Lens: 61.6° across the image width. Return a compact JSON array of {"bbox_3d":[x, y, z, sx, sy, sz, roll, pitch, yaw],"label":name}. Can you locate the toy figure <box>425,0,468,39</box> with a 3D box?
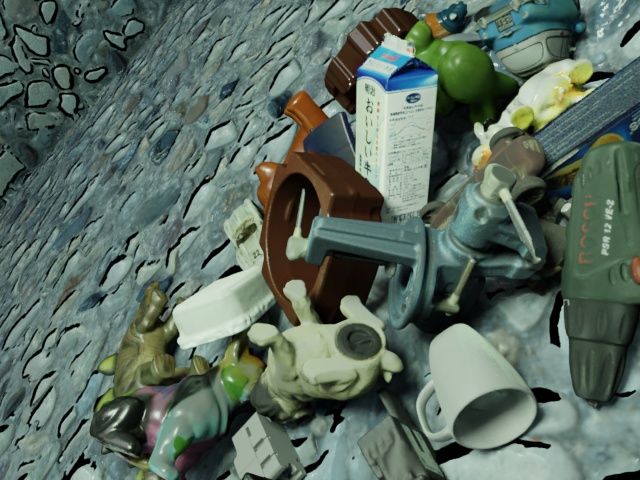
[{"bbox_3d":[0.179,-0.351,0.906,0.155,0.057,0.064,-14,67,33],"label":"toy figure"}]

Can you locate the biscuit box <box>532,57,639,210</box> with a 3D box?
[{"bbox_3d":[0.311,-0.122,0.579,0.203,0.059,0.063,-38,38,19],"label":"biscuit box"}]

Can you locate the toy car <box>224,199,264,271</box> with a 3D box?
[{"bbox_3d":[-0.121,-0.007,0.936,0.073,0.056,0.202,-45,38,9],"label":"toy car"}]

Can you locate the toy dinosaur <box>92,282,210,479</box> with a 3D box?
[{"bbox_3d":[-0.275,0.243,0.863,0.198,0.105,0.472,-45,38,20],"label":"toy dinosaur"}]

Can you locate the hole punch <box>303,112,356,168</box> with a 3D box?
[{"bbox_3d":[0.030,-0.123,0.808,0.116,0.092,0.142,-24,87,28],"label":"hole punch"}]

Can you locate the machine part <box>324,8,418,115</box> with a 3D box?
[{"bbox_3d":[0.095,-0.273,0.837,0.179,0.179,0.056,-41,70,14],"label":"machine part"}]

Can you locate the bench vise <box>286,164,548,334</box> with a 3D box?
[{"bbox_3d":[0.089,0.011,0.537,0.223,0.241,0.129,105,173,-56],"label":"bench vise"}]

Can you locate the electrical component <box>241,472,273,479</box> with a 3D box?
[{"bbox_3d":[-0.064,0.311,0.553,0.058,0.134,0.115,14,73,51],"label":"electrical component"}]

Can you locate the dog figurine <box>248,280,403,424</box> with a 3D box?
[{"bbox_3d":[0.003,0.163,0.627,0.173,0.190,0.121,28,47,28],"label":"dog figurine"}]

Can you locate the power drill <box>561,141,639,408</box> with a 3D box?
[{"bbox_3d":[0.308,0.023,0.439,0.207,0.086,0.232,-11,73,44],"label":"power drill"}]

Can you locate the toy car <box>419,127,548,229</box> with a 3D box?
[{"bbox_3d":[0.173,-0.041,0.613,0.202,0.053,0.089,-49,39,46],"label":"toy car"}]

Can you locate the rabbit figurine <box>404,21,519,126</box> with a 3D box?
[{"bbox_3d":[0.176,-0.203,0.709,0.121,0.159,0.170,-60,13,8],"label":"rabbit figurine"}]

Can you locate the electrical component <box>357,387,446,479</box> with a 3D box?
[{"bbox_3d":[0.078,0.208,0.538,0.048,0.074,0.119,-44,42,9],"label":"electrical component"}]

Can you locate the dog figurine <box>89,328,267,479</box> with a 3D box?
[{"bbox_3d":[-0.172,0.210,0.727,0.192,0.108,0.219,21,54,18],"label":"dog figurine"}]

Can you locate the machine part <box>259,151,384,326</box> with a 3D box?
[{"bbox_3d":[-0.001,-0.002,0.718,0.201,0.087,0.201,50,130,50],"label":"machine part"}]

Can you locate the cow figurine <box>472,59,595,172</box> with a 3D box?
[{"bbox_3d":[0.248,-0.148,0.656,0.167,0.068,0.098,-39,22,11],"label":"cow figurine"}]

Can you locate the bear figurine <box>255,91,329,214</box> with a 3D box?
[{"bbox_3d":[-0.057,-0.141,0.930,0.196,0.132,0.120,-44,10,4],"label":"bear figurine"}]

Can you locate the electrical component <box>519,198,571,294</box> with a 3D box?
[{"bbox_3d":[0.241,0.004,0.560,0.102,0.045,0.078,-48,38,5],"label":"electrical component"}]

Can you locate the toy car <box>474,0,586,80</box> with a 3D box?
[{"bbox_3d":[0.274,-0.261,0.688,0.109,0.161,0.103,-17,93,44],"label":"toy car"}]

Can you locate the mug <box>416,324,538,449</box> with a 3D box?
[{"bbox_3d":[0.143,0.143,0.530,0.109,0.080,0.107,-45,26,19],"label":"mug"}]
